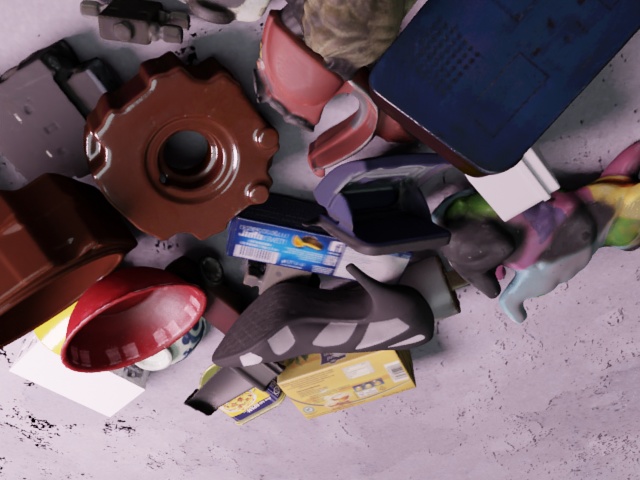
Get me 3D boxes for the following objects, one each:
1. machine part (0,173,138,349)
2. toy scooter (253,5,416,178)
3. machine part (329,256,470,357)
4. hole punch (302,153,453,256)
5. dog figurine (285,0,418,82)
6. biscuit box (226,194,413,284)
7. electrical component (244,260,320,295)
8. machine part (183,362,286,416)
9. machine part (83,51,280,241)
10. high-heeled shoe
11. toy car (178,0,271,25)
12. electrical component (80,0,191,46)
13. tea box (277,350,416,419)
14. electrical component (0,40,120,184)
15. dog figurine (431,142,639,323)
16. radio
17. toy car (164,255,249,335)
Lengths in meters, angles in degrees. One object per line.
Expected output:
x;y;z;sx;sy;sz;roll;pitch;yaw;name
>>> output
-0.290;0.032;0.518;0.201;0.201;0.087;-36;90;-4;machine part
0.006;-0.127;0.507;0.183;0.075;0.135;30;125;-27;toy scooter
0.082;0.084;0.669;0.243;0.079;0.079;-23;125;15;machine part
0.062;-0.046;0.538;0.142;0.116;0.092;-11;110;-26;hole punch
0.059;-0.207;0.370;0.121;0.191;0.172;31;120;-23;dog figurine
-0.001;-0.002;0.610;0.203;0.063;0.059;12;127;-10;biscuit box
-0.046;0.042;0.655;0.102;0.045;0.078;11;118;-11;electrical component
-0.115;0.184;0.703;0.139;0.039;0.084;-37;120;22;machine part
-0.127;-0.082;0.510;0.179;0.056;0.179;-12;124;-19;machine part
0.004;0.113;0.622;0.249;0.086;0.145;-32;121;24;high-heeled shoe
-0.133;-0.236;0.429;0.202;0.056;0.073;16;132;-12;toy car
-0.161;-0.187;0.460;0.094;0.063;0.021;7;128;-5;electrical component
0.036;0.177;0.746;0.170;0.068;0.098;-19;125;14;tea box
-0.250;-0.119;0.516;0.134;0.058;0.114;-22;127;15;electrical component
0.252;-0.029;0.572;0.191;0.108;0.219;38;114;-23;dog figurine
0.155;-0.165;0.411;0.131;0.073;0.229;41;100;1;radio
-0.114;0.091;0.686;0.089;0.053;0.202;-30;121;29;toy car
